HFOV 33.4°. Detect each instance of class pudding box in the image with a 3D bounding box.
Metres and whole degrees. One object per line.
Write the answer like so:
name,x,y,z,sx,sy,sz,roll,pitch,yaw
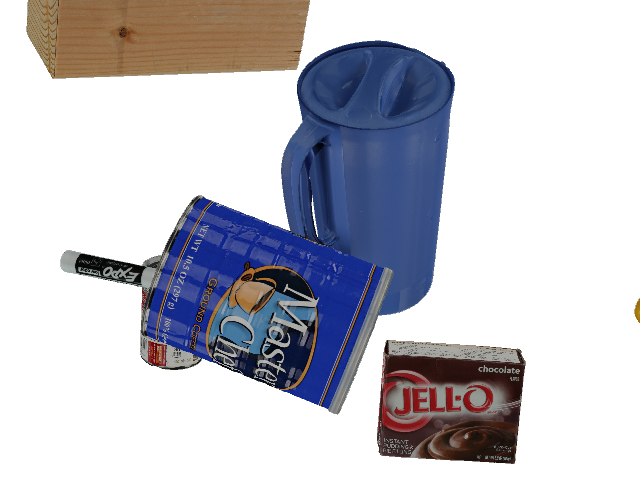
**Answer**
pudding box,0.105,0.130,0.865,0.113,0.090,0.039,2,19,1

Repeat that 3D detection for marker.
marker,-0.160,0.027,0.882,0.121,0.020,0.020,10,4,21

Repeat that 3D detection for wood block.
wood block,-0.121,-0.191,0.857,0.205,0.091,0.090,-7,37,-27

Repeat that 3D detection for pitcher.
pitcher,0.044,-0.043,0.969,0.149,0.243,0.145,-3,42,1

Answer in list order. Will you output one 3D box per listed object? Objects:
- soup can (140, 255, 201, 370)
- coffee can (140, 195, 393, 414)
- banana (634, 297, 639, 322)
soup can,-0.152,0.074,1.103,0.068,0.102,0.068,5,21,-2
coffee can,-0.034,0.042,0.711,0.140,0.103,0.103,22,1,3
banana,0.298,0.024,0.697,0.198,0.037,0.069,-3,33,1
